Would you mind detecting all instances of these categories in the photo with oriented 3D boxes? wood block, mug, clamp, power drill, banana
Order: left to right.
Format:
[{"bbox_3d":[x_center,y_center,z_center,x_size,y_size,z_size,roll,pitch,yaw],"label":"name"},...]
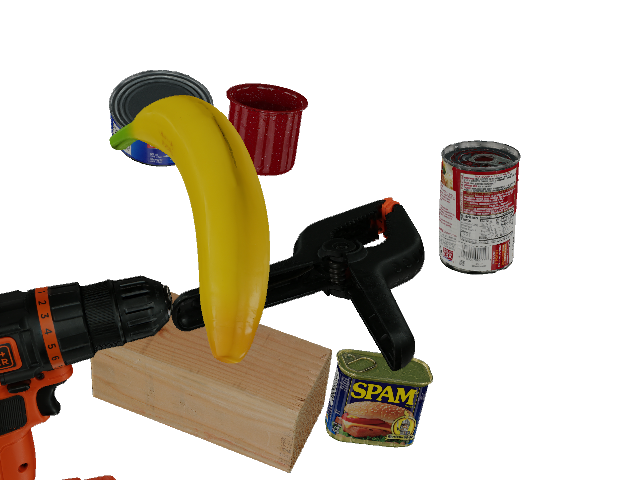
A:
[{"bbox_3d":[-0.177,0.118,0.703,0.184,0.188,0.057,-12,25,-8],"label":"power drill"},{"bbox_3d":[-0.060,-0.023,0.559,0.037,0.070,0.198,13,30,-35],"label":"banana"},{"bbox_3d":[-0.103,0.125,1.007,0.206,0.090,0.090,19,44,12],"label":"wood block"},{"bbox_3d":[-0.061,-0.130,1.228,0.093,0.081,0.117,16,27,13],"label":"mug"},{"bbox_3d":[0.004,0.021,0.739,0.165,0.036,0.209,6,26,16],"label":"clamp"}]

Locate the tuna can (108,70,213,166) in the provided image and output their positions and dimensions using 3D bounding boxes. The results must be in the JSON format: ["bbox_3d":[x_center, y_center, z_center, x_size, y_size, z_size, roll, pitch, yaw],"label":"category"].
[{"bbox_3d":[-0.133,-0.102,0.894,0.086,0.086,0.034,0,-40,-8],"label":"tuna can"}]

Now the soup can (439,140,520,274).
[{"bbox_3d":[0.140,-0.029,0.942,0.068,0.102,0.068,-1,25,0],"label":"soup can"}]

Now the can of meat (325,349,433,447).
[{"bbox_3d":[0.060,0.170,1.137,0.102,0.084,0.057,8,21,-9],"label":"can of meat"}]
